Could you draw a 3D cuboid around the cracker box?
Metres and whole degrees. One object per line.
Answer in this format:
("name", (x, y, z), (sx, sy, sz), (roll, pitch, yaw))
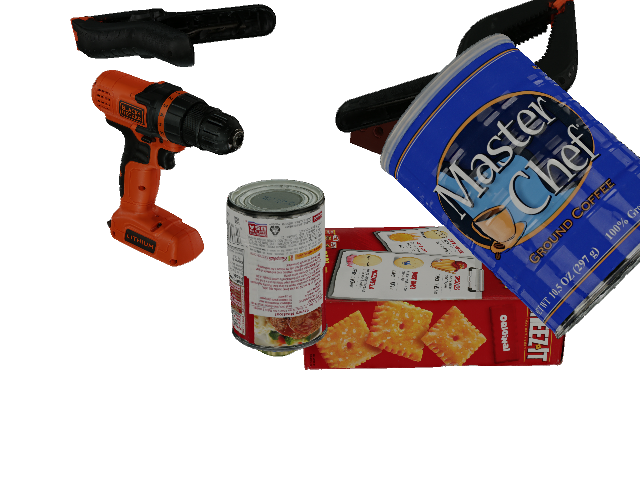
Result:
("cracker box", (0.091, 0.047, 0.933), (0.213, 0.072, 0.164), (0, 22, 0))

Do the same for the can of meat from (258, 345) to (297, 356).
("can of meat", (-0.030, 0.065, 1.119), (0.058, 0.084, 0.101), (18, 26, 37))

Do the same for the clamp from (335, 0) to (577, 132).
("clamp", (0.138, -0.112, 0.812), (0.165, 0.209, 0.036), (39, -22, 28))

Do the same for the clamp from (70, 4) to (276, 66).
("clamp", (-0.123, -0.167, 0.850), (0.172, 0.039, 0.120), (15, 25, 38))

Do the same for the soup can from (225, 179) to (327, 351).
("soup can", (-0.030, 0.016, 0.737), (0.068, 0.102, 0.068), (-1, 22, 0))

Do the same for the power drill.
("power drill", (-0.157, -0.071, 1.102), (0.185, 0.188, 0.057), (24, 35, 29))

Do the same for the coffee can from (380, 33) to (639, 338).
("coffee can", (0.117, -0.031, 0.594), (0.140, 0.103, 0.102), (46, 14, 14))

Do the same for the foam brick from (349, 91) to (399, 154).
("foam brick", (0.080, -0.131, 1.225), (0.078, 0.053, 0.051), (23, 34, 29))
